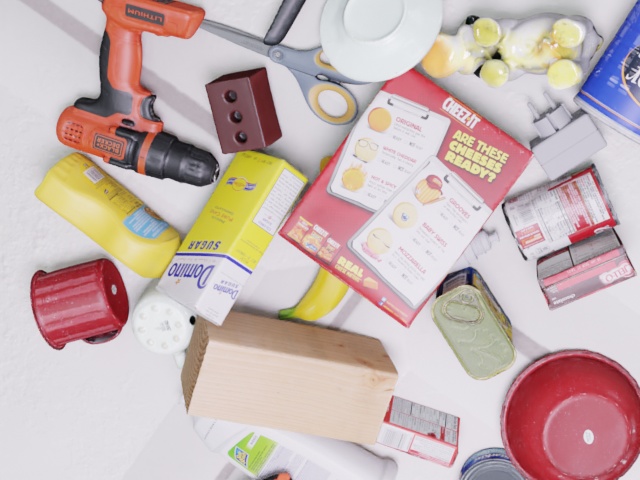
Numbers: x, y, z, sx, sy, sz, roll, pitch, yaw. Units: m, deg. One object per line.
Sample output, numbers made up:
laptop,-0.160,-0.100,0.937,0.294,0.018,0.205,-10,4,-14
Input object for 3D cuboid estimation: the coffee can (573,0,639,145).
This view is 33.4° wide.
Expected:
coffee can,0.323,-0.167,1.017,0.103,0.102,0.140,30,107,0

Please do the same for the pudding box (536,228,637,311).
pudding box,0.265,0.027,1.074,0.090,0.113,0.039,-23,98,14

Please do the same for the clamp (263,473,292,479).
clamp,-0.058,0.342,1.224,0.164,0.036,0.210,26,131,-2

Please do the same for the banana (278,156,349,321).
banana,0.009,0.010,1.151,0.069,0.037,0.198,17,107,3

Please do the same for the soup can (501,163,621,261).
soup can,0.244,-0.027,1.086,0.102,0.068,0.068,-24,100,15

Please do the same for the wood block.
wood block,-0.035,0.143,1.133,0.205,0.090,0.091,12,108,-16

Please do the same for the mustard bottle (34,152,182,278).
mustard bottle,-0.209,-0.014,1.149,0.191,0.096,0.058,38,106,-3

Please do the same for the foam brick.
foam brick,-0.079,-0.134,1.112,0.053,0.051,0.078,-7,109,21

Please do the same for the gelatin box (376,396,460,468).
gelatin box,0.108,0.209,1.170,0.089,0.073,0.030,19,108,3

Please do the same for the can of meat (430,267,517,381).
can of meat,0.162,0.084,1.121,0.057,0.084,0.102,-31,99,16

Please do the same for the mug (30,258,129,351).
mug,-0.261,0.076,1.193,0.081,0.093,0.117,-15,132,8

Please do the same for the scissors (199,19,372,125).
scissors,-0.037,-0.175,1.119,0.202,0.016,0.096,8,109,11

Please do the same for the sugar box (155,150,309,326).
sugar box,-0.093,-0.006,1.100,0.048,0.093,0.176,38,79,-34

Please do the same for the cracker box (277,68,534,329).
cracker box,0.086,-0.044,1.079,0.164,0.072,0.214,36,93,3

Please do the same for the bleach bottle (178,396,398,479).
bleach bottle,-0.043,0.233,1.206,0.251,0.068,0.103,32,114,1

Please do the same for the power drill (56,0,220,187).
power drill,-0.177,-0.159,1.122,0.184,0.057,0.188,18,108,5

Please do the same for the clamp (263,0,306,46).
clamp,-0.022,-0.292,1.073,0.171,0.039,0.120,-38,99,10

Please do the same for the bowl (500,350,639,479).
bowl,0.276,0.201,1.133,0.162,0.055,0.162,0,96,0

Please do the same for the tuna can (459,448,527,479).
tuna can,0.198,0.277,1.195,0.086,0.033,0.086,2,105,9
